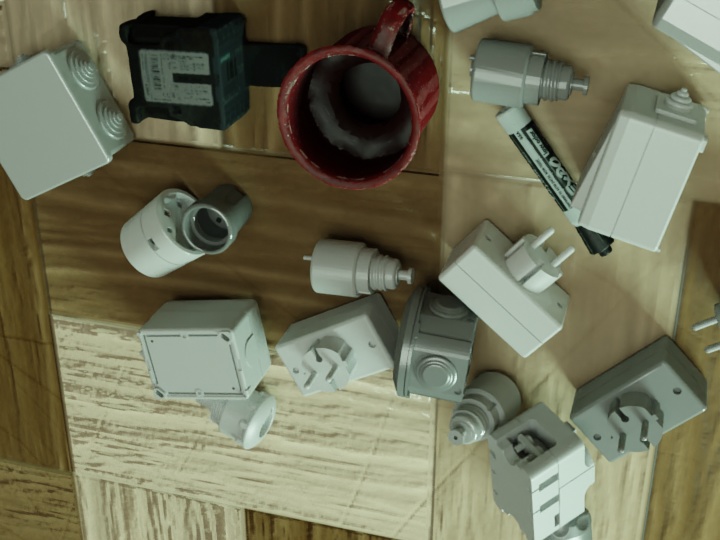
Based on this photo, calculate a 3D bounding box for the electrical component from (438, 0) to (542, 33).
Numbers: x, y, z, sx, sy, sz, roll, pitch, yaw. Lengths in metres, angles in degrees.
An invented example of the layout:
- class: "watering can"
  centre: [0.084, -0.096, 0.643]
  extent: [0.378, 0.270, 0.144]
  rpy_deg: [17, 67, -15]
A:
- class: "electrical component"
  centre: [0.079, -0.173, 0.658]
  extent: [0.055, 0.045, 0.045]
  rpy_deg: [-8, 113, 22]

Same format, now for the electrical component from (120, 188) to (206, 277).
- class: "electrical component"
  centre: [-0.145, -0.026, 0.804]
  extent: [0.047, 0.055, 0.055]
  rpy_deg: [-30, 104, 32]

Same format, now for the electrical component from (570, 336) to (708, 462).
- class: "electrical component"
  centre: [0.190, 0.099, 0.740]
  extent: [0.083, 0.075, 0.047]
  rpy_deg: [-38, 99, 30]

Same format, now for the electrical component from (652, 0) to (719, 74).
- class: "electrical component"
  centre: [0.209, -0.150, 0.615]
  extent: [0.096, 0.061, 0.061]
  rpy_deg: [31, 121, 2]

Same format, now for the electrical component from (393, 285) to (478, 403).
- class: "electrical component"
  centre: [0.054, 0.054, 0.762]
  extent: [0.051, 0.080, 0.080]
  rpy_deg: [10, 119, 8]

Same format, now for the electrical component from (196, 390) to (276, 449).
- class: "electrical component"
  centre: [-0.102, 0.112, 0.865]
  extent: [0.062, 0.048, 0.048]
  rpy_deg: [25, 121, 14]

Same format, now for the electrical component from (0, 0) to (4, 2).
- class: "electrical component"
  centre: [-0.229, -0.243, 0.709]
  extent: [0.079, 0.063, 0.121]
  rpy_deg: [18, 131, -39]

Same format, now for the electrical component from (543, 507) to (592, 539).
- class: "electrical component"
  centre: [0.157, 0.208, 0.826]
  extent: [0.043, 0.043, 0.062]
  rpy_deg: [0, 118, 19]

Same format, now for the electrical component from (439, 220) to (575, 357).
- class: "electrical component"
  centre: [0.112, 0.001, 0.733]
  extent: [0.083, 0.047, 0.076]
  rpy_deg: [43, 121, -5]

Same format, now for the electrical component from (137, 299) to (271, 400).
- class: "electrical component"
  centre: [-0.124, 0.059, 0.835]
  extent: [0.096, 0.061, 0.061]
  rpy_deg: [-2, 115, 20]

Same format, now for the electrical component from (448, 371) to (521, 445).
- class: "electrical component"
  centre: [0.087, 0.104, 0.780]
  extent: [0.040, 0.078, 0.040]
  rpy_deg: [13, 116, 28]

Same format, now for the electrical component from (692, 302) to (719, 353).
- class: "electrical component"
  centre: [0.258, 0.032, 0.701]
  extent: [0.079, 0.044, 0.077]
  rpy_deg: [-25, 106, 27]

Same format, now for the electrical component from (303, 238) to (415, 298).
- class: "electrical component"
  centre: [0.000, 0.000, 0.775]
  extent: [0.078, 0.040, 0.040]
  rpy_deg: [7, 118, 16]

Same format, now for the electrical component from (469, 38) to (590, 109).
- class: "electrical component"
  centre: [0.105, -0.122, 0.677]
  extent: [0.078, 0.040, 0.040]
  rpy_deg: [11, 119, 13]

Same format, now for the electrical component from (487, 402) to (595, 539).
- class: "electrical component"
  centre: [0.132, 0.145, 0.779]
  extent: [0.050, 0.056, 0.089]
  rpy_deg: [45, 156, 41]

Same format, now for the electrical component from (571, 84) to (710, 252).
- class: "electrical component"
  centre: [0.174, -0.071, 0.667]
  extent: [0.061, 0.061, 0.096]
  rpy_deg: [20, 121, 9]

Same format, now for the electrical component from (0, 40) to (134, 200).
- class: "electrical component"
  centre: [-0.226, -0.111, 0.790]
  extent: [0.100, 0.048, 0.099]
  rpy_deg: [-19, 108, 26]

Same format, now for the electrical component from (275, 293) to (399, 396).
- class: "electrical component"
  centre: [-0.020, 0.065, 0.794]
  extent: [0.083, 0.075, 0.047]
  rpy_deg: [-21, 108, 27]

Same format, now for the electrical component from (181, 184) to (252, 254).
- class: "electrical component"
  centre: [-0.103, -0.039, 0.787]
  extent: [0.040, 0.046, 0.040]
  rpy_deg: [8, 118, 15]
